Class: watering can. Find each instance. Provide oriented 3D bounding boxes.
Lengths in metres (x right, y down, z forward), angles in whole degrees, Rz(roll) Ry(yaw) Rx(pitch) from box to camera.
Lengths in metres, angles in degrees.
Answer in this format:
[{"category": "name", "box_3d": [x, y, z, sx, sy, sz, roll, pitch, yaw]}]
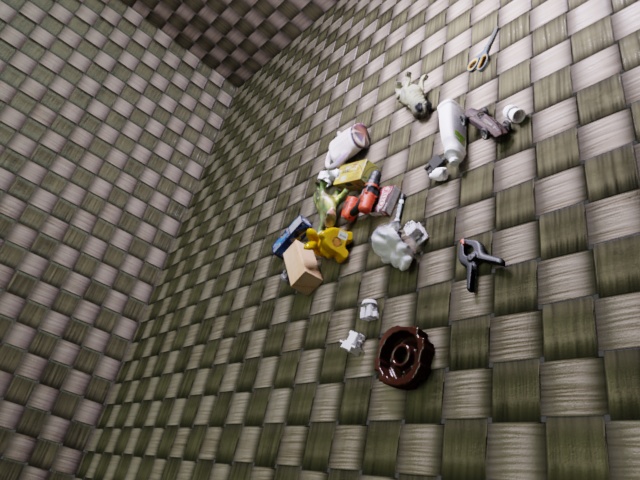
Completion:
[{"category": "watering can", "box_3d": [0.117, -0.429, 2.233, 0.221, 0.103, 0.356, -32, 27, 33]}]

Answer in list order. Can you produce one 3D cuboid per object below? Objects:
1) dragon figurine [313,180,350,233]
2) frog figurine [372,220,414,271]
[{"category": "dragon figurine", "box_3d": [0.006, -0.104, 2.074, 0.408, 0.122, 0.245, 161, 128, -76]}, {"category": "frog figurine", "box_3d": [0.226, 0.033, 1.609, 0.134, 0.123, 0.163, 106, 163, -52]}]
